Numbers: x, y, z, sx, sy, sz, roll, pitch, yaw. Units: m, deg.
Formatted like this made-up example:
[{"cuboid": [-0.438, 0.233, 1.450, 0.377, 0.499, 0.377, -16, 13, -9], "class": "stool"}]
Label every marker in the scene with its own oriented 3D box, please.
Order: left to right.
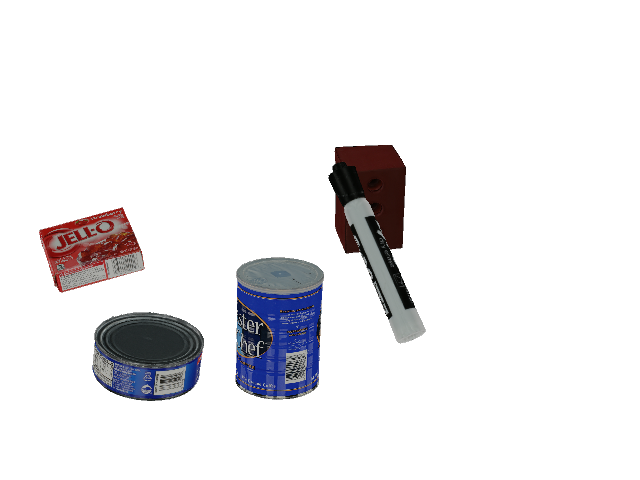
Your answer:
[{"cuboid": [0.033, 0.005, 0.661, 0.020, 0.121, 0.020, -20, -17, -7], "class": "marker"}]

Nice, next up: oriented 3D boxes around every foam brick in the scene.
[{"cuboid": [0.041, -0.037, 0.913, 0.053, 0.078, 0.051, -5, 28, -8], "class": "foam brick"}]

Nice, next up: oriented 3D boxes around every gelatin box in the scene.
[{"cuboid": [-0.229, 0.008, 1.066, 0.089, 0.030, 0.073, -16, 43, -16], "class": "gelatin box"}]

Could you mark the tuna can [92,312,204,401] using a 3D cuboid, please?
[{"cuboid": [-0.136, 0.091, 0.842, 0.086, 0.034, 0.086, 8, 22, -3], "class": "tuna can"}]

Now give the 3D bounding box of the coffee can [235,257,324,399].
[{"cuboid": [-0.050, 0.103, 1.268, 0.103, 0.140, 0.103, 2, 19, -1], "class": "coffee can"}]
